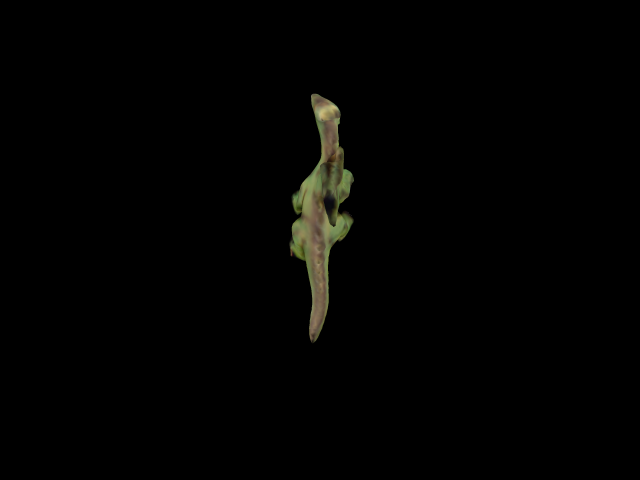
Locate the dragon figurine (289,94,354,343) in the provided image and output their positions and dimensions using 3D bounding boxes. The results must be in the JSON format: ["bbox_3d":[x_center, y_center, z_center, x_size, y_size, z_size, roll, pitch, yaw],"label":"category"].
[{"bbox_3d":[0.003,-0.043,0.850,0.122,0.415,0.240,0,-15,0],"label":"dragon figurine"}]
